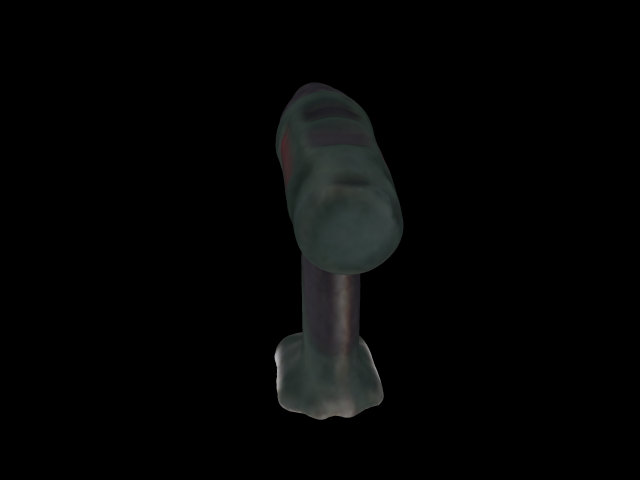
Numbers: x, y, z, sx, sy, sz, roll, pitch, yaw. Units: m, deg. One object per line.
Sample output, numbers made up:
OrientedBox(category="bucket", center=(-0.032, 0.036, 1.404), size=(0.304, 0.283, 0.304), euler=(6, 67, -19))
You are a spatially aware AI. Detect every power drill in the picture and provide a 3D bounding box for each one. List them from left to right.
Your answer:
OrientedBox(category="power drill", center=(0.004, 0.001, 0.400), size=(0.075, 0.208, 0.229), euler=(-2, 18, -7))
